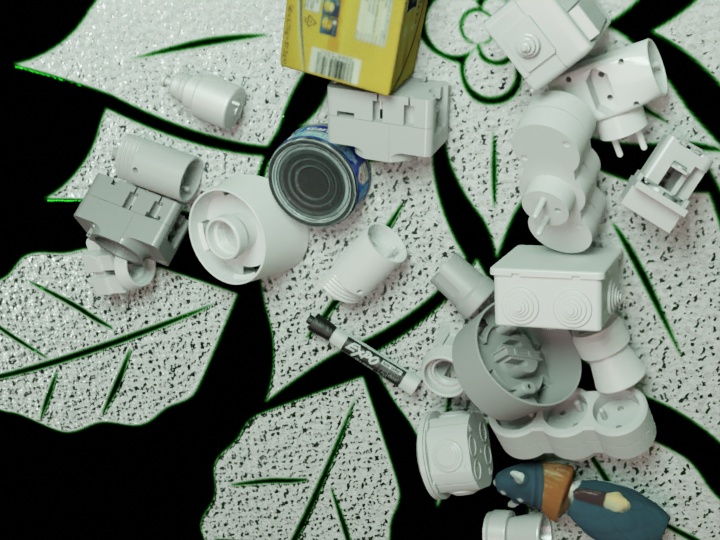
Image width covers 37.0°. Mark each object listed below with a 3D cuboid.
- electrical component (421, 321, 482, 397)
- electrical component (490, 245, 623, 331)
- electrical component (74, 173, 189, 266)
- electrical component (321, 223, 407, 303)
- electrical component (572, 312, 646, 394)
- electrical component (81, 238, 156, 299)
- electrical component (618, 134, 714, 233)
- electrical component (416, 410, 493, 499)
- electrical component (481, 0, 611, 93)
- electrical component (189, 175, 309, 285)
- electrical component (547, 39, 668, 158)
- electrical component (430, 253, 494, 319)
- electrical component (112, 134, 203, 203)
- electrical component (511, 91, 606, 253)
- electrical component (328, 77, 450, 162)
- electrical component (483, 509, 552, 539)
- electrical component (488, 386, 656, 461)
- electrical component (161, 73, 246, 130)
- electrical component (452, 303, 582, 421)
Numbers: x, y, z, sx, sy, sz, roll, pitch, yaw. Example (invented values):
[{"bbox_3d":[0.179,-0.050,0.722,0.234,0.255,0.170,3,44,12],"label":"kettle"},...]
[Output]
[{"bbox_3d":[0.082,0.080,0.949,0.048,0.055,0.066,9,119,20],"label":"electrical component"},{"bbox_3d":[0.158,0.014,0.855,0.100,0.100,0.048,3,104,23],"label":"electrical component"},{"bbox_3d":[-0.214,-0.043,1.002,0.089,0.055,0.050,21,162,13],"label":"electrical component"},{"bbox_3d":[0.000,0.000,0.950,0.043,0.043,0.081,43,125,-2],"label":"electrical component"},{"bbox_3d":[0.206,0.068,0.894,0.045,0.045,0.055,-20,106,31],"label":"electrical component"},{"bbox_3d":[-0.234,-0.004,1.051,0.055,0.048,0.066,-3,116,33],"label":"electrical component"},{"bbox_3d":[0.228,-0.066,0.798,0.042,0.081,0.063,33,102,4],"label":"electrical component"},{"bbox_3d":[0.086,0.167,0.980,0.051,0.080,0.080,-10,112,22],"label":"electrical component"},{"bbox_3d":[0.135,-0.175,0.763,0.061,0.096,0.061,-35,98,34],"label":"electrical component"},{"bbox_3d":[-0.104,-0.036,0.979,0.099,0.064,0.099,14,115,31],"label":"electrical component"},{"bbox_3d":[0.190,-0.122,0.800,0.077,0.043,0.079,-15,109,30],"label":"electrical component"},{"bbox_3d":[0.088,0.013,0.921,0.046,0.040,0.040,43,125,5],"label":"electrical component"},{"bbox_3d":[-0.190,-0.095,0.983,0.081,0.043,0.043,20,123,13],"label":"electrical component"},{"bbox_3d":[0.145,-0.059,0.806,0.052,0.073,0.138,12,145,28],"label":"electrical component"},{"bbox_3d":[0.023,-0.123,0.869,0.089,0.050,0.055,11,120,19],"label":"electrical component"},{"bbox_3d":[0.149,0.250,1.017,0.055,0.045,0.045,-3,115,26],"label":"electrical component"},{"bbox_3d":[0.188,0.142,0.939,0.138,0.052,0.073,-5,138,26],"label":"electrical component"},{"bbox_3d":[-0.136,-0.151,0.931,0.078,0.040,0.040,23,123,11],"label":"electrical component"},{"bbox_3d":[0.129,0.076,0.903,0.099,0.099,0.064,48,131,-6],"label":"electrical component"}]
